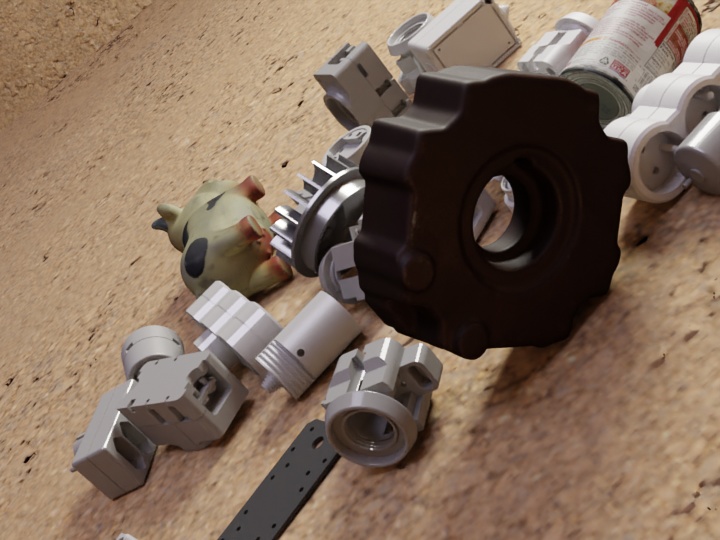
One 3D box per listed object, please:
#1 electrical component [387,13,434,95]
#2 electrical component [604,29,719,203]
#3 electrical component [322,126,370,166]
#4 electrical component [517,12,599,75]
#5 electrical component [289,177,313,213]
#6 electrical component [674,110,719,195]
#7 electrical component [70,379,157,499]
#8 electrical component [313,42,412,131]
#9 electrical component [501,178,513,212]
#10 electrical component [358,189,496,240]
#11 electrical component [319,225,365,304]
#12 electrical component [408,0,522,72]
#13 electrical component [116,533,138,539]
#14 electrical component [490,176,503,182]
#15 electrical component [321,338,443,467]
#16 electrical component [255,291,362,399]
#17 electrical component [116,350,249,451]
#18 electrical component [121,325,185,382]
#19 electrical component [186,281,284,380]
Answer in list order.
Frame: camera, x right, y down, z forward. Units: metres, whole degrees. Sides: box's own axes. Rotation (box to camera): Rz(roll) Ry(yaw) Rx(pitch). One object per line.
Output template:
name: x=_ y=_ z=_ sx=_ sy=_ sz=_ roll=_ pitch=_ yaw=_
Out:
electrical component: x=0.064 y=-0.221 z=1.085 sx=0.078 sy=0.057 sz=0.058 roll=-26 pitch=29 yaw=29
electrical component: x=0.205 y=-0.103 z=0.706 sx=0.138 sy=0.052 sz=0.074 roll=-44 pitch=25 yaw=-9
electrical component: x=0.001 y=-0.096 z=0.981 sx=0.055 sy=0.047 sz=0.055 roll=-32 pitch=27 yaw=18
electrical component: x=0.168 y=-0.166 z=0.854 sx=0.057 sy=0.058 sz=0.078 roll=-49 pitch=26 yaw=-11
electrical component: x=-0.031 y=-0.049 z=0.957 sx=0.081 sy=0.042 sz=0.063 roll=-7 pitch=44 yaw=50
electrical component: x=0.226 y=-0.081 z=0.654 sx=0.078 sy=0.040 sz=0.040 roll=-46 pitch=26 yaw=-12
electrical component: x=-0.209 y=0.145 z=0.883 sx=0.076 sy=0.047 sz=0.083 roll=-28 pitch=28 yaw=25
electrical component: x=0.003 y=-0.168 z=1.046 sx=0.055 sy=0.089 sz=0.050 roll=-46 pitch=26 yaw=-12
electrical component: x=0.118 y=-0.058 z=0.741 sx=0.048 sy=0.062 sz=0.048 roll=-32 pitch=27 yaw=18
electrical component: x=0.053 y=-0.046 z=0.826 sx=0.089 sy=0.050 sz=0.055 roll=-7 pitch=42 yaw=50
electrical component: x=0.000 y=0.000 z=0.821 sx=0.048 sy=0.066 sz=0.055 roll=-14 pitch=-1 yaw=-35
electrical component: x=0.103 y=-0.221 z=1.027 sx=0.096 sy=0.061 sz=0.061 roll=-42 pitch=26 yaw=-3
electrical component: x=-0.139 y=0.221 z=0.654 sx=0.096 sy=0.061 sz=0.062 roll=-56 pitch=29 yaw=-14
electrical component: x=0.111 y=-0.104 z=0.815 sx=0.063 sy=0.079 sz=0.121 roll=-66 pitch=21 yaw=15
electrical component: x=0.010 y=0.084 z=0.667 sx=0.078 sy=0.058 sz=0.057 roll=-25 pitch=27 yaw=30
electrical component: x=-0.042 y=0.059 z=0.794 sx=0.081 sy=0.043 sz=0.043 roll=-46 pitch=26 yaw=-11
electrical component: x=-0.136 y=0.103 z=0.838 sx=0.089 sy=0.055 sz=0.050 roll=-14 pitch=36 yaw=44
electrical component: x=-0.178 y=0.083 z=0.933 sx=0.055 sy=0.055 sz=0.047 roll=-38 pitch=29 yaw=5
electrical component: x=-0.111 y=0.060 z=0.879 sx=0.073 sy=0.052 sz=0.138 roll=-46 pitch=26 yaw=-11
